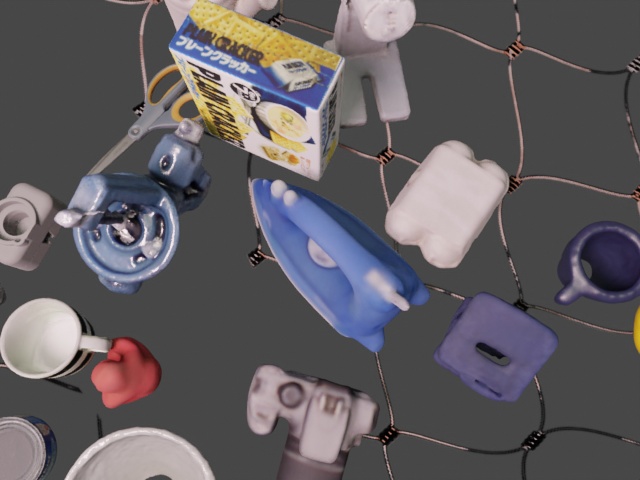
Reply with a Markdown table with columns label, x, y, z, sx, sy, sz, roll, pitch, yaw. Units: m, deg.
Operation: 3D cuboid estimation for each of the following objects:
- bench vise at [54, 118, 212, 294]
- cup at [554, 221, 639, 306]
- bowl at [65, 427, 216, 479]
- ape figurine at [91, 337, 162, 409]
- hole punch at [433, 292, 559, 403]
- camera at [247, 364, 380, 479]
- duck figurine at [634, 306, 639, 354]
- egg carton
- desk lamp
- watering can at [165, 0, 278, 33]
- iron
| label | x | y | z | sx | sy | sz | roll | pitch | yaw |
| --- | --- | --- | --- | --- | --- | --- | --- | --- | --- |
| bench vise | -0.204 | -0.052 | 0.613 | 0.121 | 0.220 | 0.207 | 10 | 78 | 2 |
| cup | 0.306 | 0.040 | 0.661 | 0.118 | 0.095 | 0.091 | -38 | 81 | -8 |
| bowl | -0.186 | 0.284 | 0.616 | 0.167 | 0.075 | 0.167 | 0 | 78 | 0 |
| ape figurine | -0.221 | 0.149 | 0.636 | 0.076 | 0.092 | 0.078 | 22 | 79 | 4 |
| hole punch | 0.196 | 0.123 | 0.645 | 0.108 | 0.091 | 0.101 | 31 | 80 | 6 |
| camera | -0.018 | 0.216 | 0.619 | 0.143 | 0.101 | 0.137 | 15 | 78 | 3 |
| duck figurine | 0.415 | 0.098 | 0.654 | 0.077 | 0.086 | 0.105 | 29 | 80 | 6 |
| egg carton | 0.152 | -0.045 | 0.691 | 0.107 | 0.069 | 0.150 | 34 | 80 | 6 |
| desk lamp | 0.058 | -0.268 | 0.663 | 0.118 | 0.213 | 0.203 | -10 | 78 | -2 |
| watering can | -0.135 | -0.312 | 0.681 | 0.173 | 0.194 | 0.101 | -3 | 78 | -1 |
| iron | 0.006 | 0.002 | 0.643 | 0.258 | 0.141 | 0.119 | 44 | 81 | 8 |
